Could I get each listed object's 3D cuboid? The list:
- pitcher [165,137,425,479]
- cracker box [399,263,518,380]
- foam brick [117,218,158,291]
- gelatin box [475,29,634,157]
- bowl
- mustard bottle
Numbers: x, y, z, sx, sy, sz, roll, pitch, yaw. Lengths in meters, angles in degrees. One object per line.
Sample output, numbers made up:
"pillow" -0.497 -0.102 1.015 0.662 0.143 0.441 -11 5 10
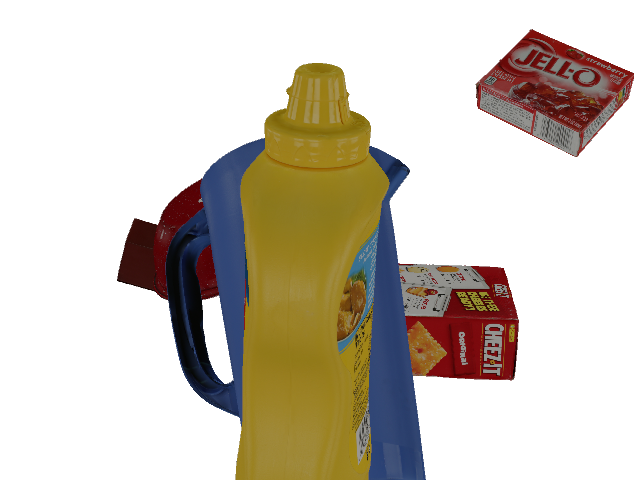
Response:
"pitcher" -0.013 0.063 0.709 0.144 0.243 0.149 2 -27 -22
"cracker box" 0.082 0.078 1.068 0.214 0.072 0.164 2 16 4
"foam brick" -0.167 0.020 1.117 0.078 0.051 0.053 16 29 -5
"gelatin box" 0.170 -0.110 0.778 0.089 0.073 0.030 32 -29 26
"bowl" -0.086 -0.017 0.928 0.162 0.055 0.162 -22 26 12
"mustard bottle" -0.004 0.023 0.439 0.058 0.192 0.096 8 25 10
